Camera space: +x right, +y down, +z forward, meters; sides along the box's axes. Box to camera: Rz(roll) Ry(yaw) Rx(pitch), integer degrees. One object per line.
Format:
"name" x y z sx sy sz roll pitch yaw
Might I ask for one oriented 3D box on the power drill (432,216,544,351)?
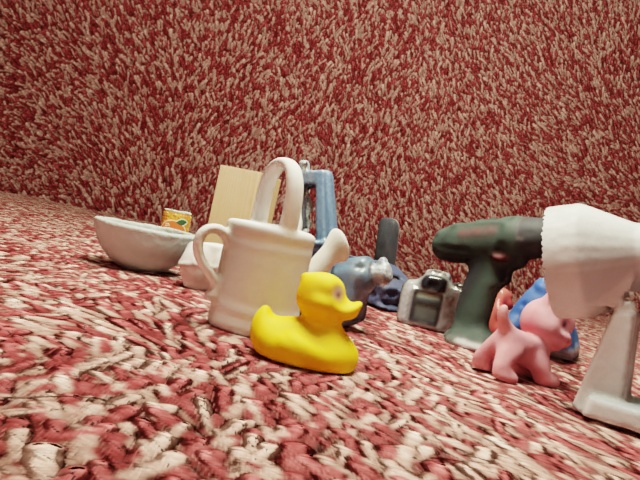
"power drill" 0.263 0.063 0.847 0.228 0.208 0.076 13 1 43

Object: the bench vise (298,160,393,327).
"bench vise" 0.010 0.003 0.814 0.207 0.220 0.122 12 1 11

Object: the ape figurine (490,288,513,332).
"ape figurine" 0.339 0.135 1.079 0.076 0.092 0.078 12 1 2

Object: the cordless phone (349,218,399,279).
"cordless phone" 0.113 0.037 1.293 0.147 0.185 0.094 13 1 35

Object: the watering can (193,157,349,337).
"watering can" -0.051 0.006 0.642 0.100 0.194 0.173 13 1 41

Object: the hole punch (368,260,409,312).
"hole punch" 0.140 0.093 1.146 0.109 0.091 0.100 11 1 -37

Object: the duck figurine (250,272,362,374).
"duck figurine" -0.009 0.071 0.534 0.104 0.086 0.077 12 1 2

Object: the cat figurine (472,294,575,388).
"cat figurine" 0.254 0.109 0.685 0.128 0.118 0.067 12 1 -27

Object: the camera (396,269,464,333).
"camera" 0.219 0.106 1.008 0.143 0.101 0.137 12 1 16

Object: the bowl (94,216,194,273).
"bowl" -0.288 0.012 0.935 0.167 0.075 0.167 12 1 0

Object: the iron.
"iron" 0.405 0.125 1.003 0.118 0.141 0.259 12 1 31

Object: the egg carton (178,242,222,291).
"egg carton" -0.153 0.044 0.899 0.107 0.069 0.150 12 1 9

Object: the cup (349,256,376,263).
"cup" 0.046 0.074 0.906 0.092 0.095 0.117 12 1 -26

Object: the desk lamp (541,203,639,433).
"desk lamp" 0.312 0.074 0.569 0.202 0.213 0.118 13 1 33
